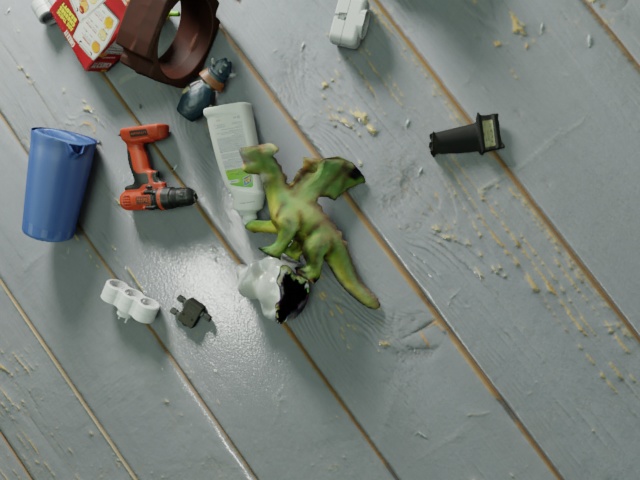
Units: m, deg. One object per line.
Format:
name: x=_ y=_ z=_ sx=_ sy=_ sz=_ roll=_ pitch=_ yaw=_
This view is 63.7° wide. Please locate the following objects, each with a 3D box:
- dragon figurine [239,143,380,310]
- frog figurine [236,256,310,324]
dragon figurine: x=0.003 y=-0.052 z=1.037 sx=0.408 sy=0.123 sz=0.242 roll=31 pitch=94 yaw=-12
frog figurine: x=-0.103 y=0.100 z=1.088 sx=0.160 sy=0.124 sz=0.136 roll=7 pitch=110 yaw=48
